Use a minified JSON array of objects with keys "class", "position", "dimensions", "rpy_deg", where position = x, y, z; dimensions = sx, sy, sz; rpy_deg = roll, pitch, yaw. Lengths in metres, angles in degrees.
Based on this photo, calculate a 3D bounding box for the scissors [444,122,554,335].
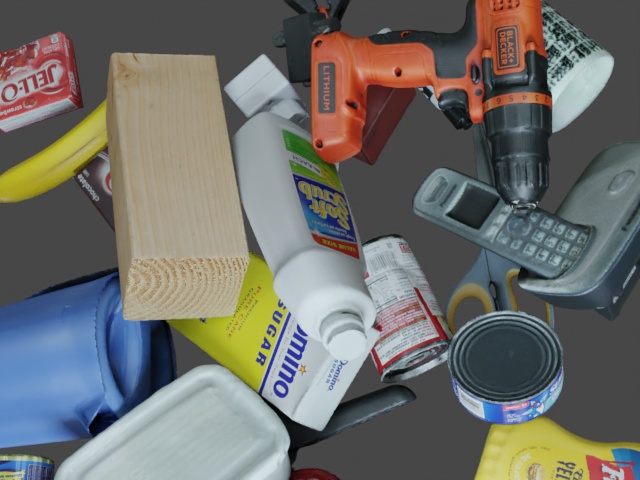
[{"class":"scissors","position":[0.128,0.005,0.882],"dimensions":[0.096,0.016,0.202],"rpy_deg":[-24,69,8]}]

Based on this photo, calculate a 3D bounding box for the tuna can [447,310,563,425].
[{"class":"tuna can","position":[0.141,0.096,0.807],"dimensions":[0.086,0.034,0.086],"rpy_deg":[-8,46,8]}]

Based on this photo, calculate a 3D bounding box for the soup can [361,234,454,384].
[{"class":"soup can","position":[0.060,0.055,0.859],"dimensions":[0.068,0.068,0.102],"rpy_deg":[-28,69,7]}]

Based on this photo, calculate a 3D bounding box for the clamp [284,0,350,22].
[{"class":"clamp","position":[-0.017,-0.271,0.990],"dimensions":[0.120,0.039,0.171],"rpy_deg":[-6,73,16]}]

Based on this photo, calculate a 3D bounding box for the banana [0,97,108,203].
[{"class":"banana","position":[-0.230,-0.088,1.000],"dimensions":[0.198,0.037,0.070],"rpy_deg":[-39,28,0]}]

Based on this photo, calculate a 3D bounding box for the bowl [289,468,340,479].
[{"class":"bowl","position":[-0.030,0.247,0.781],"dimensions":[0.162,0.162,0.055],"rpy_deg":[-40,111,2]}]

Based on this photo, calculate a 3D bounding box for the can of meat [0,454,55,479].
[{"class":"can of meat","position":[-0.280,0.229,0.914],"dimensions":[0.102,0.057,0.084],"rpy_deg":[-4,72,15]}]

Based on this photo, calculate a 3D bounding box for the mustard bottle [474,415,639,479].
[{"class":"mustard bottle","position":[0.211,0.193,0.781],"dimensions":[0.192,0.058,0.096],"rpy_deg":[15,72,19]}]

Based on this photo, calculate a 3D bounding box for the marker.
[{"class":"marker","position":[0.091,-0.140,0.932],"dimensions":[0.020,0.020,0.121],"rpy_deg":[-41,68,2]}]

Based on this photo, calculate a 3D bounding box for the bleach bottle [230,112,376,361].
[{"class":"bleach bottle","position":[-0.005,0.001,0.816],"dimensions":[0.068,0.102,0.251],"rpy_deg":[-45,36,18]}]

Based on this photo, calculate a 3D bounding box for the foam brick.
[{"class":"foam brick","position":[0.039,-0.115,0.922],"dimensions":[0.051,0.053,0.078],"rpy_deg":[29,84,21]}]

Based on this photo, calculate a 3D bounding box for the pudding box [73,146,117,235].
[{"class":"pudding box","position":[-0.155,-0.043,0.964],"dimensions":[0.090,0.039,0.113],"rpy_deg":[-41,68,1]}]

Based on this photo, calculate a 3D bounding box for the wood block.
[{"class":"wood block","position":[-0.121,-0.046,0.869],"dimensions":[0.090,0.090,0.206],"rpy_deg":[-2,56,-16]}]

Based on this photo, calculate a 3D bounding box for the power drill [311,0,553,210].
[{"class":"power drill","position":[0.087,-0.107,0.836],"dimensions":[0.188,0.057,0.184],"rpy_deg":[-5,77,21]}]

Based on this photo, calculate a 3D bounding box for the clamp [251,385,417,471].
[{"class":"clamp","position":[-0.027,0.168,0.866],"dimensions":[0.210,0.036,0.164],"rpy_deg":[20,89,22]}]

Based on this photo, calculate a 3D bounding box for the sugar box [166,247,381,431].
[{"class":"sugar box","position":[-0.042,0.070,0.865],"dimensions":[0.176,0.048,0.093],"rpy_deg":[29,87,44]}]

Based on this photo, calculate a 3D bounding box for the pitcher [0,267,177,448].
[{"class":"pitcher","position":[-0.252,0.107,0.909],"dimensions":[0.243,0.149,0.145],"rpy_deg":[-12,84,18]}]

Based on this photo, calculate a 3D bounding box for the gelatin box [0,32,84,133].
[{"class":"gelatin box","position":[-0.279,-0.153,1.036],"dimensions":[0.089,0.030,0.073],"rpy_deg":[-16,71,11]}]
